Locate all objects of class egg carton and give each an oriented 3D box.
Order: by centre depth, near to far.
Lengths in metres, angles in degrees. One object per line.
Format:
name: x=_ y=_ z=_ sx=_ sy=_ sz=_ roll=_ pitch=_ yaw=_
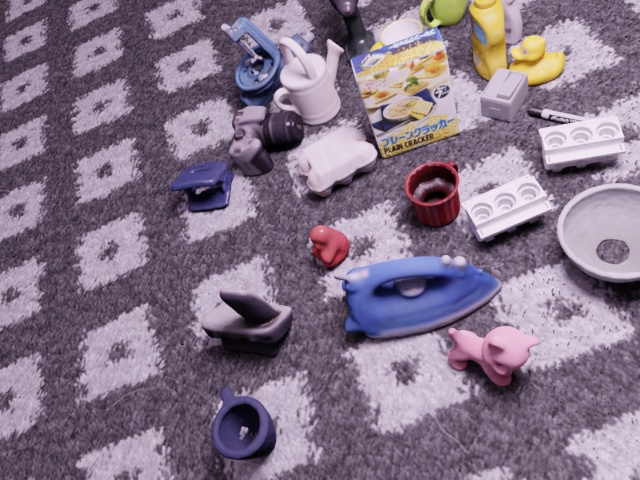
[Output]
egg carton: x=0.032 y=-0.156 z=1.125 sx=0.150 sy=0.070 sz=0.107 roll=-31 pitch=54 yaw=-1

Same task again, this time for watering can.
watering can: x=-0.027 y=-0.345 z=1.190 sx=0.100 sy=0.194 sz=0.173 roll=21 pitch=68 yaw=30

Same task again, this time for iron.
iron: x=0.150 y=0.065 z=0.895 sx=0.258 sy=0.142 sz=0.118 roll=-13 pitch=55 yaw=12

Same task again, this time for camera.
camera: x=-0.111 y=-0.223 z=1.202 sx=0.136 sy=0.101 sz=0.143 roll=-3 pitch=58 yaw=19

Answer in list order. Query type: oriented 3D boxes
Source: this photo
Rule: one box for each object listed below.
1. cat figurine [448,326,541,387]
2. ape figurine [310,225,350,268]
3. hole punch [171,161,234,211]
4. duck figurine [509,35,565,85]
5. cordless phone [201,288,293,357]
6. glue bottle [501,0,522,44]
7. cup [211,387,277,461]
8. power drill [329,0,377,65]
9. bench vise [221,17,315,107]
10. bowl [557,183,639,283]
cat figurine: x=0.244 y=0.154 z=0.819 sx=0.127 sy=0.118 sz=0.067 roll=15 pitch=65 yaw=28
ape figurine: x=0.009 y=0.004 z=1.018 sx=0.076 sy=0.092 sz=0.078 roll=-12 pitch=56 yaw=13
hole punch: x=-0.245 y=-0.125 z=1.194 sx=0.108 sy=0.091 sz=0.101 roll=-7 pitch=57 yaw=16
duck figurine: x=0.415 y=-0.353 z=1.099 sx=0.104 sy=0.086 sz=0.077 roll=-2 pitch=58 yaw=19
cordless phone: x=-0.138 y=0.115 z=0.943 sx=0.147 sy=0.185 sz=0.094 roll=-2 pitch=58 yaw=19
glue bottle: x=0.361 y=-0.470 z=1.139 sx=0.077 sy=0.173 sz=0.037 roll=23 pitch=69 yaw=31
cup: x=-0.112 y=0.287 z=0.880 sx=0.092 sy=0.095 sz=0.117 roll=-34 pitch=54 yaw=-3
power drill: x=0.068 y=-0.487 z=1.236 sx=0.075 sy=0.209 sz=0.229 roll=-17 pitch=55 yaw=10
bench vise: x=-0.120 y=-0.417 z=1.254 sx=0.121 sy=0.220 sz=0.207 roll=31 pitch=73 yaw=33
bowl: x=0.449 y=0.001 z=0.868 sx=0.167 sy=0.075 sz=0.167 roll=-9 pitch=56 yaw=15
